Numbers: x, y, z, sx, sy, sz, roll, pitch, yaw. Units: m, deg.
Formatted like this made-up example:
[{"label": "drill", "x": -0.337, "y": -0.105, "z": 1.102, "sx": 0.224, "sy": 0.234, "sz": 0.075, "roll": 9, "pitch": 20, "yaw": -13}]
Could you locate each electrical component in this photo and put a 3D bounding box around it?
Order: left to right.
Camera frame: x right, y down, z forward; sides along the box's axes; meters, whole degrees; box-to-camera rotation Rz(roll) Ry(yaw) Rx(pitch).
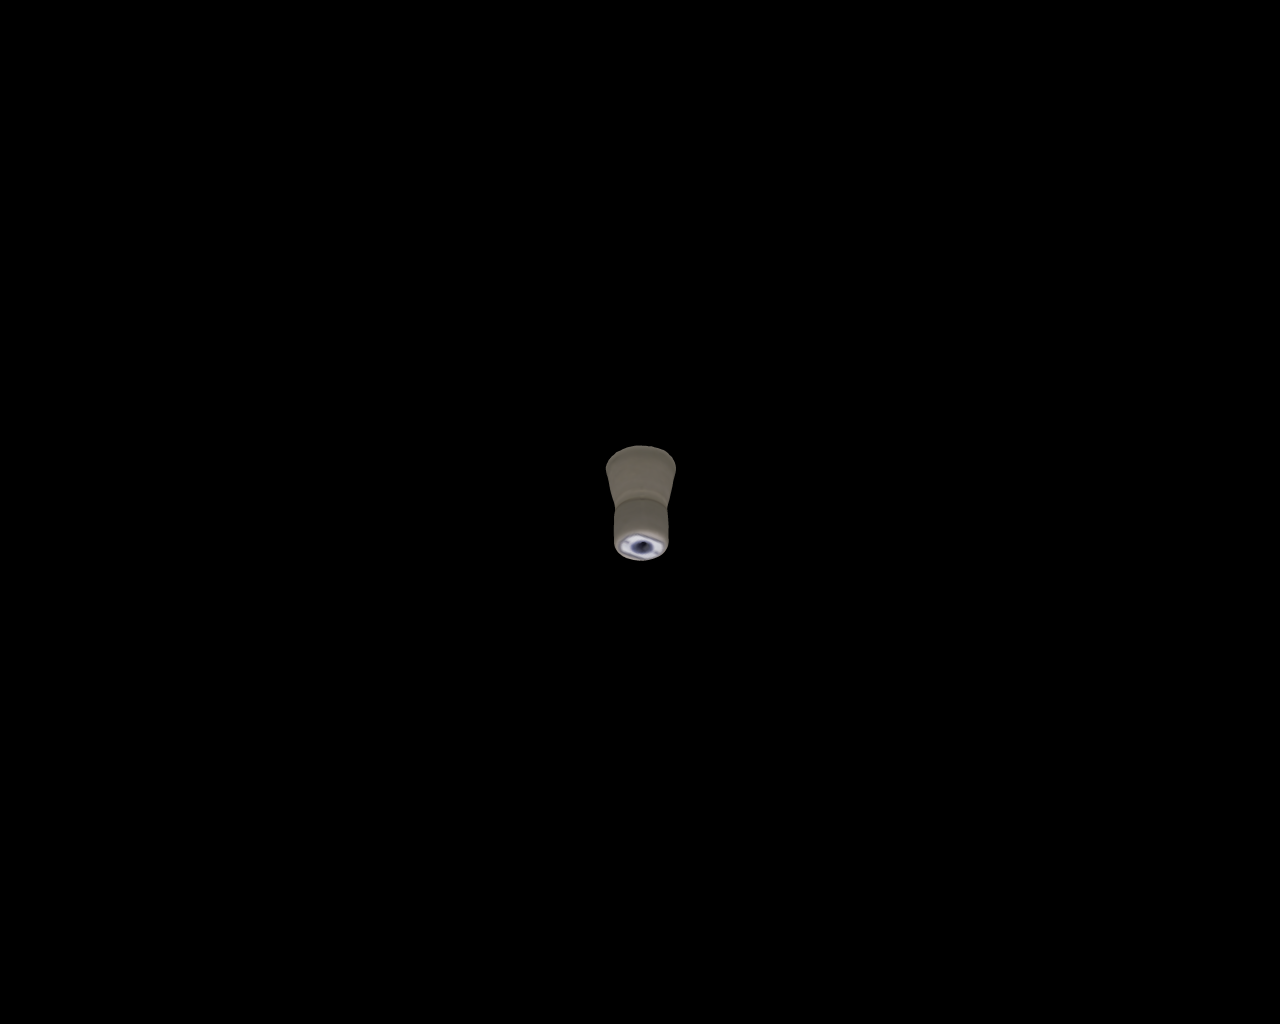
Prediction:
[{"label": "electrical component", "x": 0.001, "y": -0.003, "z": 0.650, "sx": 0.044, "sy": 0.065, "sz": 0.044, "roll": 0, "pitch": -37, "yaw": 0}]
